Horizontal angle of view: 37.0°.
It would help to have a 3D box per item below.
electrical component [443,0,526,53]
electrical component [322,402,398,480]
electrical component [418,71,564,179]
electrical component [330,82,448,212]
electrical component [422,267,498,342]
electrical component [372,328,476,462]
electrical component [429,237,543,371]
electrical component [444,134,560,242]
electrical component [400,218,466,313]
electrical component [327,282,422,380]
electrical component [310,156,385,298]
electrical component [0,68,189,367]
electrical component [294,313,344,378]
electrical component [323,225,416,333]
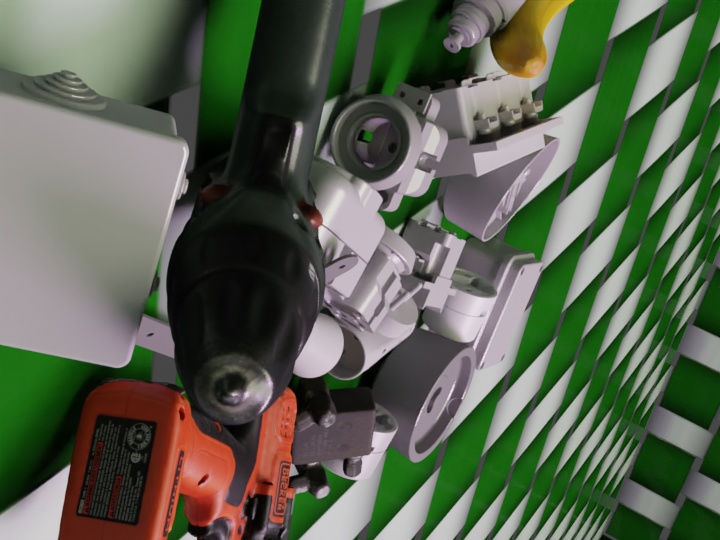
[{"bbox_3d":[0.081,-0.174,0.715,0.078,0.040,0.040,-53,156,-23],"label":"electrical component"},{"bbox_3d":[-0.005,0.132,0.847,0.055,0.055,0.047,-12,129,-63],"label":"electrical component"},{"bbox_3d":[0.082,-0.105,0.755,0.121,0.079,0.063,-27,109,-56],"label":"electrical component"},{"bbox_3d":[0.016,-0.076,0.659,0.078,0.058,0.057,-67,160,9],"label":"electrical component"},{"bbox_3d":[0.085,0.030,0.932,0.055,0.055,0.047,-20,136,-59],"label":"electrical component"},{"bbox_3d":[0.046,0.101,0.913,0.108,0.060,0.108,-47,153,-34],"label":"electrical component"},{"bbox_3d":[0.116,0.030,0.994,0.078,0.057,0.113,-7,121,-64],"label":"electrical component"},{"bbox_3d":[0.113,-0.071,0.866,0.099,0.064,0.099,-48,153,-34],"label":"electrical component"},{"bbox_3d":[0.049,-0.005,0.831,0.081,0.042,0.063,14,98,-68],"label":"electrical component"},{"bbox_3d":[0.015,0.035,0.770,0.079,0.043,0.077,-44,173,35],"label":"electrical component"},{"bbox_3d":[-0.025,-0.029,0.623,0.059,0.054,0.095,-61,158,-5],"label":"electrical component"},{"bbox_3d":[-0.116,-0.022,0.384,0.048,0.100,0.099,-117,-136,-65],"label":"electrical component"},{"bbox_3d":[-0.042,0.040,0.681,0.044,0.044,0.065,-61,153,-7],"label":"electrical component"},{"bbox_3d":[0.000,0.000,0.708,0.057,0.058,0.078,-55,157,-12],"label":"electrical component"}]
